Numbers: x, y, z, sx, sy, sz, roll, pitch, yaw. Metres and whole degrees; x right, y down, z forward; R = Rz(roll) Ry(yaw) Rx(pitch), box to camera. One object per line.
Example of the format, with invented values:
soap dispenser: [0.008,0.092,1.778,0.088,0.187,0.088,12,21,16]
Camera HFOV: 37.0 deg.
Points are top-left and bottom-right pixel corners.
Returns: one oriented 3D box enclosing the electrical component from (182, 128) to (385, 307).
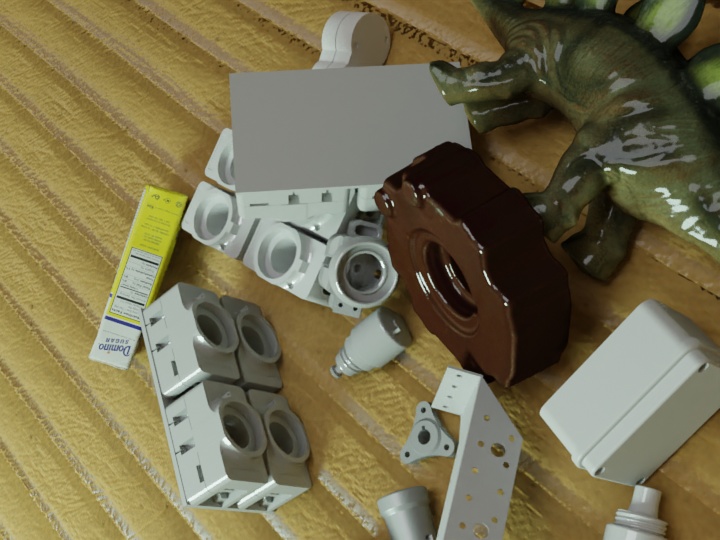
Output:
electrical component: [-0.074,-0.050,0.971,0.186,0.060,0.105,28,95,40]

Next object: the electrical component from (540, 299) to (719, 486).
electrical component: [0.187,0.084,0.711,0.113,0.078,0.057,-50,49,16]

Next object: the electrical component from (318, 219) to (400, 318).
electrical component: [0.000,0.000,0.870,0.057,0.058,0.078,-151,76,-77]

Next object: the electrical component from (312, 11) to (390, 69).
electrical component: [-0.004,-0.160,0.952,0.074,0.052,0.138,15,87,41]

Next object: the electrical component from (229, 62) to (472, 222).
electrical component: [-0.009,-0.103,0.872,0.186,0.060,0.105,-4,69,-4]

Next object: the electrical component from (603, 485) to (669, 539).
electrical component: [0.184,0.174,0.709,0.048,0.048,0.062,6,74,40]

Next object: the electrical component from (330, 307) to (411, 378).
electrical component: [0.007,0.064,0.886,0.078,0.040,0.040,-39,56,24]

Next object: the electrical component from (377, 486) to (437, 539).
electrical component: [0.038,0.193,0.824,0.040,0.040,0.046,-29,65,29]

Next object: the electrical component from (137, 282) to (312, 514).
electrical component: [-0.114,0.108,0.927,0.060,0.105,0.186,-35,58,26]
